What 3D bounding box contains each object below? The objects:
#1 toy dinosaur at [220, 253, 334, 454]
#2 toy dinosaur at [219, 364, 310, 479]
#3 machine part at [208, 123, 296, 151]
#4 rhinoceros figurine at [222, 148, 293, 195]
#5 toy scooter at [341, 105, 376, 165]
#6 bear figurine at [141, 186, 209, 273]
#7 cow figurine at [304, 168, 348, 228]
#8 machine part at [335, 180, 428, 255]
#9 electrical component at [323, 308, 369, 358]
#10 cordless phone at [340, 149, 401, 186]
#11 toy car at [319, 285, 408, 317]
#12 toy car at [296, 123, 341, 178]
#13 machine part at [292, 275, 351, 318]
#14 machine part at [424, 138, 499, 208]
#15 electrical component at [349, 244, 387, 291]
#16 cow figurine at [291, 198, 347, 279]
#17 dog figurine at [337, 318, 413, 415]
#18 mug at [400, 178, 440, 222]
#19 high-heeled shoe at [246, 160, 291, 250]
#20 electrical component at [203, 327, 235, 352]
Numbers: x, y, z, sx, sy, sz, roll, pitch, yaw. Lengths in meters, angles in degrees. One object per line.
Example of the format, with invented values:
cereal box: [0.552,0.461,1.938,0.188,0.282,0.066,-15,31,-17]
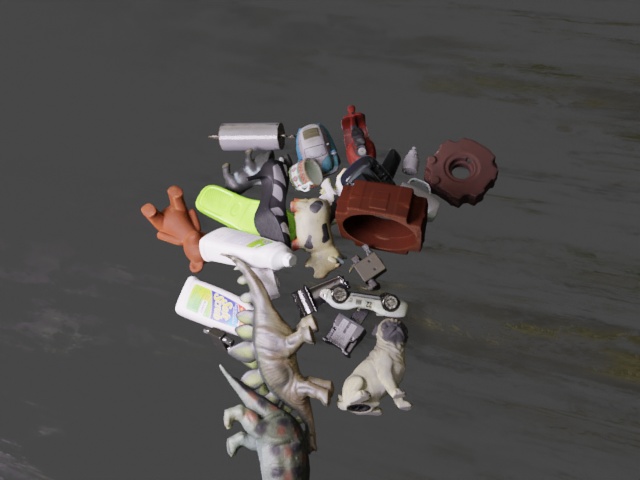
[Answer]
toy dinosaur: [-0.098,0.236,1.182,0.199,0.105,0.471,-17,81,6]
toy dinosaur: [-0.087,0.435,1.085,0.192,0.131,0.405,-6,71,-17]
machine part: [-0.185,-0.282,1.467,0.243,0.079,0.079,1,67,10]
rhinoceros figurine: [-0.166,-0.181,1.422,0.190,0.073,0.112,-25,64,-1]
toy scooter: [0.096,-0.267,1.378,0.075,0.135,0.184,-14,66,3]
bear figurine: [-0.340,-0.022,1.356,0.120,0.131,0.196,-37,59,-19]
cow figurine: [0.037,-0.103,1.353,0.167,0.068,0.098,-43,75,-5]
machine part: [0.144,-0.051,1.238,0.201,0.201,0.087,10,65,15]
electrical component: [0.069,0.201,1.227,0.075,0.047,0.119,34,78,21]
cordless phone: [0.143,-0.173,1.328,0.089,0.146,0.184,-4,52,47]
toy car: [0.098,0.138,1.213,0.202,0.073,0.056,9,87,-3]
toy car: [-0.011,-0.247,1.407,0.109,0.102,0.161,-13,67,3]
machine part: [0.005,0.126,1.278,0.139,0.039,0.084,-24,60,1]
machine part: [0.351,-0.169,1.333,0.179,0.056,0.179,-3,66,7]
electrical component: [0.114,0.071,1.276,0.078,0.045,0.102,-39,65,-4]
cow figurine: [-0.003,-0.004,1.287,0.127,0.085,0.194,-2,97,10]
dog figurine: [0.115,0.271,1.173,0.172,0.121,0.191,-6,52,4]
mug: [0.240,-0.094,1.313,0.107,0.080,0.109,24,64,7]
high-heeled shoe: [-0.093,-0.081,1.325,0.145,0.086,0.248,-20,84,-45]
electrical component: [-0.232,0.235,1.259,0.094,0.063,0.021,17,51,31]
